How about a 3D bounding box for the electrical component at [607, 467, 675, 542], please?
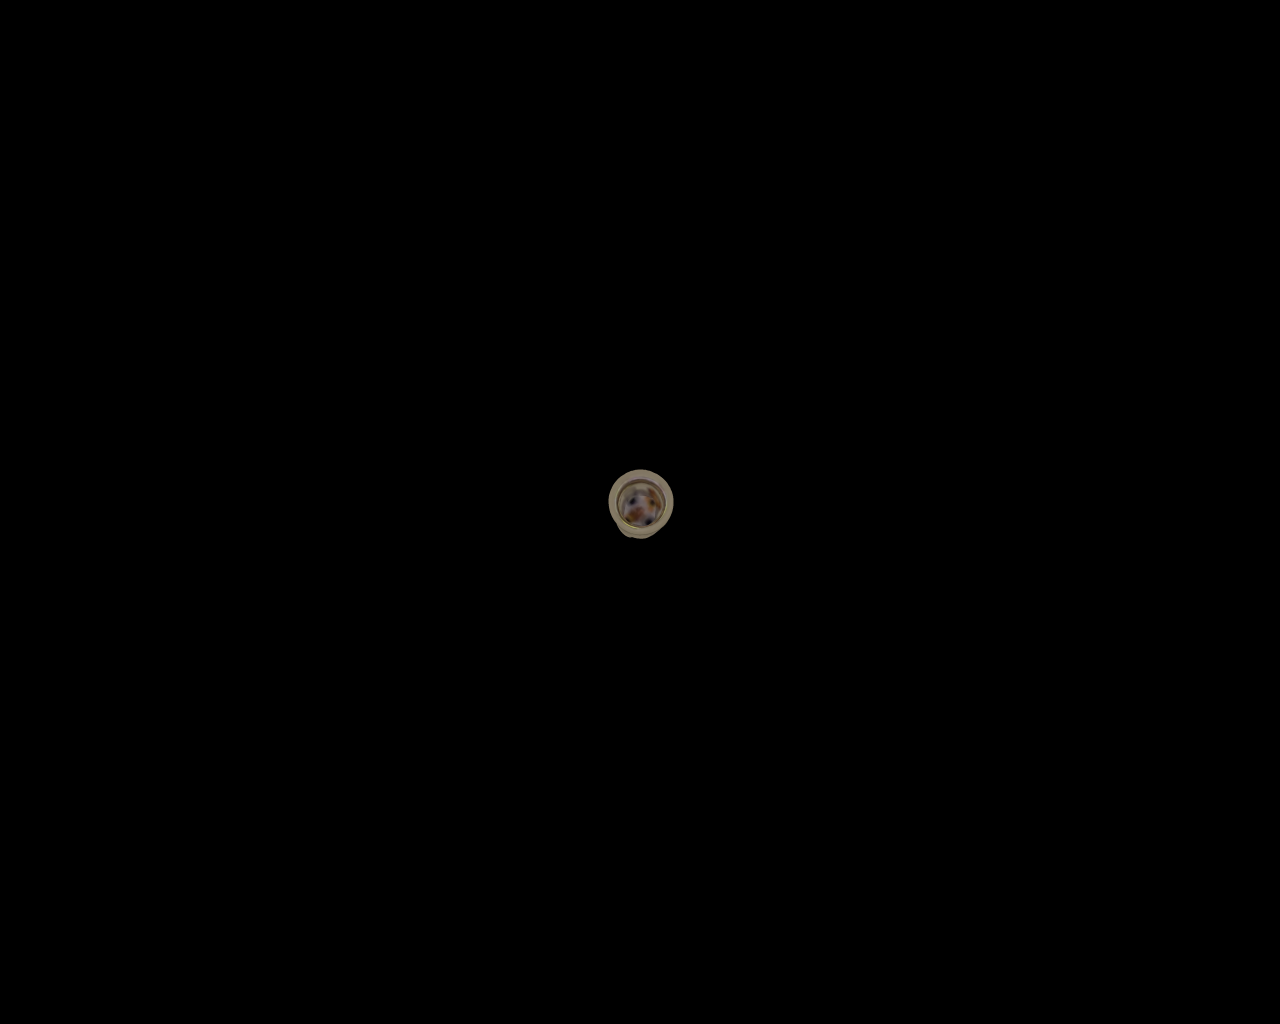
[{"bbox_3d":[0.001,-0.003,0.650,0.040,0.040,0.046,0,-12,0],"label":"electrical component"}]
